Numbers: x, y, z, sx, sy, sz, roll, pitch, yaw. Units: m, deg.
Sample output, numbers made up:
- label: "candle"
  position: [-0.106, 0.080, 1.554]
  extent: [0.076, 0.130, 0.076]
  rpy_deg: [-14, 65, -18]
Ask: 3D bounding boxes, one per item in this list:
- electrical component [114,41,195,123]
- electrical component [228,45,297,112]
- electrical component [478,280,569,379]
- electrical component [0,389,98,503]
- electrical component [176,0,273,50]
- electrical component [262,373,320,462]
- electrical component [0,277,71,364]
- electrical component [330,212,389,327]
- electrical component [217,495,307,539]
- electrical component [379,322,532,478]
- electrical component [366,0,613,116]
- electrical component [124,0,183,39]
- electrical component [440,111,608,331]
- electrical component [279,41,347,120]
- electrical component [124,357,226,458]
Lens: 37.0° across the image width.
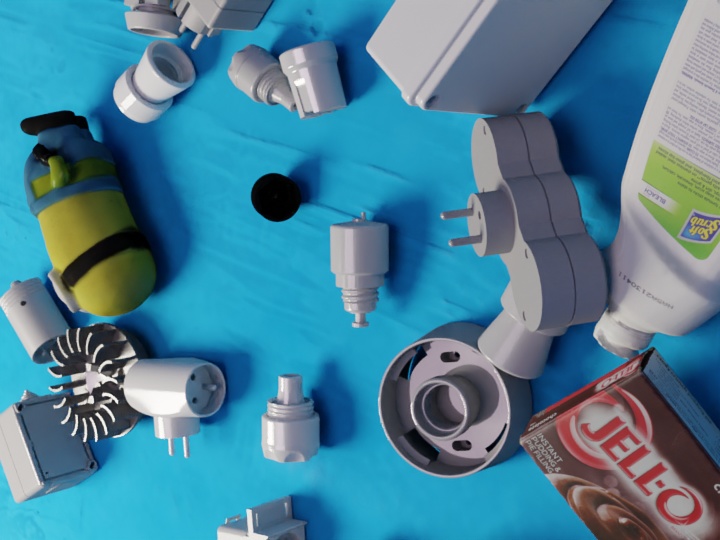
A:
- label: "electrical component"
  position: [-0.164, -0.149, 0.856]
  extent: [0.055, 0.045, 0.045]
  rpy_deg: [-35, 73, 37]
- label: "electrical component"
  position: [-0.066, -0.136, 0.783]
  extent: [0.061, 0.035, 0.035]
  rpy_deg: [42, 120, 26]
- label: "electrical component"
  position: [0.103, 0.032, 0.655]
  extent: [0.045, 0.045, 0.055]
  rpy_deg: [40, 118, 29]
- label: "electrical component"
  position: [-0.297, 0.158, 0.992]
  extent: [0.061, 0.062, 0.096]
  rpy_deg: [-35, 74, 38]
- label: "electrical component"
  position: [-0.113, -0.201, 0.805]
  extent: [0.065, 0.047, 0.076]
  rpy_deg: [54, 126, 20]
- label: "electrical component"
  position: [-0.051, 0.108, 0.794]
  extent: [0.043, 0.043, 0.062]
  rpy_deg: [5, 97, 39]
- label: "electrical component"
  position: [-0.301, 0.042, 0.993]
  extent: [0.081, 0.043, 0.043]
  rpy_deg: [53, 124, 22]
- label: "electrical component"
  position: [0.000, 0.000, 0.740]
  extent: [0.040, 0.040, 0.078]
  rpy_deg: [5, 98, 39]
- label: "electrical component"
  position: [-0.076, 0.217, 0.829]
  extent: [0.064, 0.042, 0.081]
  rpy_deg: [-1, 94, 41]
- label: "electrical component"
  position: [0.062, 0.085, 0.699]
  extent: [0.099, 0.064, 0.099]
  rpy_deg: [2, 95, 26]
- label: "electrical component"
  position: [0.077, -0.146, 0.614]
  extent: [0.056, 0.109, 0.108]
  rpy_deg: [53, 125, 25]
- label: "electrical component"
  position: [-0.158, -0.213, 0.843]
  extent: [0.066, 0.048, 0.055]
  rpy_deg: [10, 94, 39]
- label: "electrical component"
  position: [0.084, -0.028, 0.618]
  extent: [0.052, 0.074, 0.138]
  rpy_deg: [97, 162, -58]
- label: "electrical component"
  position: [-0.031, -0.132, 0.752]
  extent: [0.040, 0.040, 0.046]
  rpy_deg: [-13, 93, 40]
- label: "electrical component"
  position: [-0.149, 0.113, 0.875]
  extent: [0.077, 0.044, 0.079]
  rpy_deg: [-1, 95, 40]
